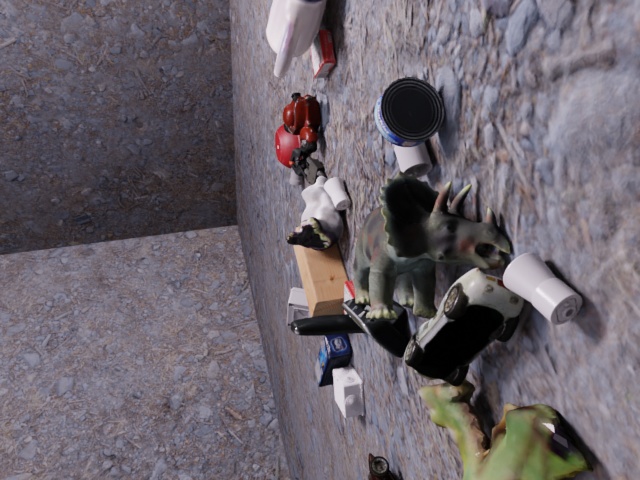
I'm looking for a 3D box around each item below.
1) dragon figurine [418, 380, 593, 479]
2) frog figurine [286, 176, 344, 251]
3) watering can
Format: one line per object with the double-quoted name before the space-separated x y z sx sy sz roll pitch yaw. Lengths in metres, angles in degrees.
"dragon figurine" 0.205 0.288 0.521 0.122 0.240 0.415 0 16 -17
"frog figurine" 0.004 -0.060 1.185 0.123 0.163 0.134 22 -38 0
"watering can" -0.046 -0.492 1.082 0.104 0.356 0.219 16 -40 -11
